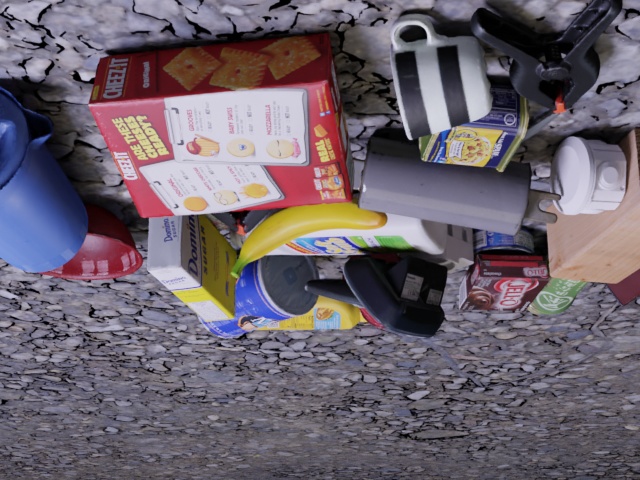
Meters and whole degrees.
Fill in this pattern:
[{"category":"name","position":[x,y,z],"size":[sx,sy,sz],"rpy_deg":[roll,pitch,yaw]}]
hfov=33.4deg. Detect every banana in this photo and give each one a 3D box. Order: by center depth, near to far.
[{"category":"banana","position":[-0.012,-0.013,1.179],"size":[0.198,0.069,0.037],"rpy_deg":[-21,147,26]}]

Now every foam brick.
[{"category":"foam brick","position":[0.391,0.050,1.357],"size":[0.053,0.051,0.078],"rpy_deg":[-38,166,14]}]

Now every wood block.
[{"category":"wood block","position":[0.334,-0.031,1.164],"size":[0.090,0.091,0.206],"rpy_deg":[6,156,-13]}]

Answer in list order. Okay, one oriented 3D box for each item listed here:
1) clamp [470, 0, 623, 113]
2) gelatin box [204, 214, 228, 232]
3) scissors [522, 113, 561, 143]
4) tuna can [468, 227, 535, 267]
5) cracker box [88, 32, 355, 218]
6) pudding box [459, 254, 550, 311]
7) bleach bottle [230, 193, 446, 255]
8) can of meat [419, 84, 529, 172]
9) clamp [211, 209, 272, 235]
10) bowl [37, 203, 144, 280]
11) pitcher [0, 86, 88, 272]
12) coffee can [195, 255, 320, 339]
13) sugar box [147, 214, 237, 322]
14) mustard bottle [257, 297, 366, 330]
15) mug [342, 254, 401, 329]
[{"category":"clamp","position":[0.210,-0.163,0.921],"size":[0.120,0.039,0.171],"rpy_deg":[-4,161,25]},{"category":"gelatin box","position":[-0.135,-0.040,1.235],"size":[0.089,0.030,0.073],"rpy_deg":[18,151,-37]},{"category":"scissors","position":[0.168,-0.092,1.118],"size":[0.096,0.016,0.202],"rpy_deg":[6,157,-10]},{"category":"tuna can","position":[0.226,0.011,1.340],"size":[0.086,0.034,0.086],"rpy_deg":[1,157,0]},{"category":"cracker box","position":[-0.083,-0.103,0.990],"size":[0.214,0.072,0.164],"rpy_deg":[-4,142,9]},{"category":"pudding box","position":[0.230,0.055,1.345],"size":[0.090,0.039,0.113],"rpy_deg":[2,158,-5]},{"category":"bleach bottle","position":[0.014,-0.014,1.253],"size":[0.251,0.068,0.102],"rpy_deg":[-6,159,24]},{"category":"can of meat","position":[0.145,-0.110,1.025],"size":[0.084,0.057,0.102],"rpy_deg":[4,157,-5]},{"category":"clamp","position":[-0.101,-0.074,1.123],"size":[0.164,0.036,0.210],"rpy_deg":[4,148,-3]},{"category":"bowl","position":[-0.293,-0.003,1.294],"size":[0.162,0.055,0.162],"rpy_deg":[1,157,0]},{"category":"pitcher","position":[-0.334,-0.049,1.095],"size":[0.149,0.145,0.243],"rpy_deg":[24,164,13]},{"category":"coffee can","position":[-0.084,0.064,1.387],"size":[0.102,0.103,0.141],"rpy_deg":[21,150,-39]},{"category":"sugar box","position":[-0.143,0.022,1.221],"size":[0.048,0.093,0.176],"rpy_deg":[-6,157,11]},{"category":"mustard bottle","position":[-0.006,0.096,1.518],"size":[0.191,0.058,0.096],"rpy_deg":[1,152,1]},{"category":"mug","position":[0.090,0.058,1.383],"size":[0.117,0.093,0.081],"rpy_deg":[1,154,26]}]
